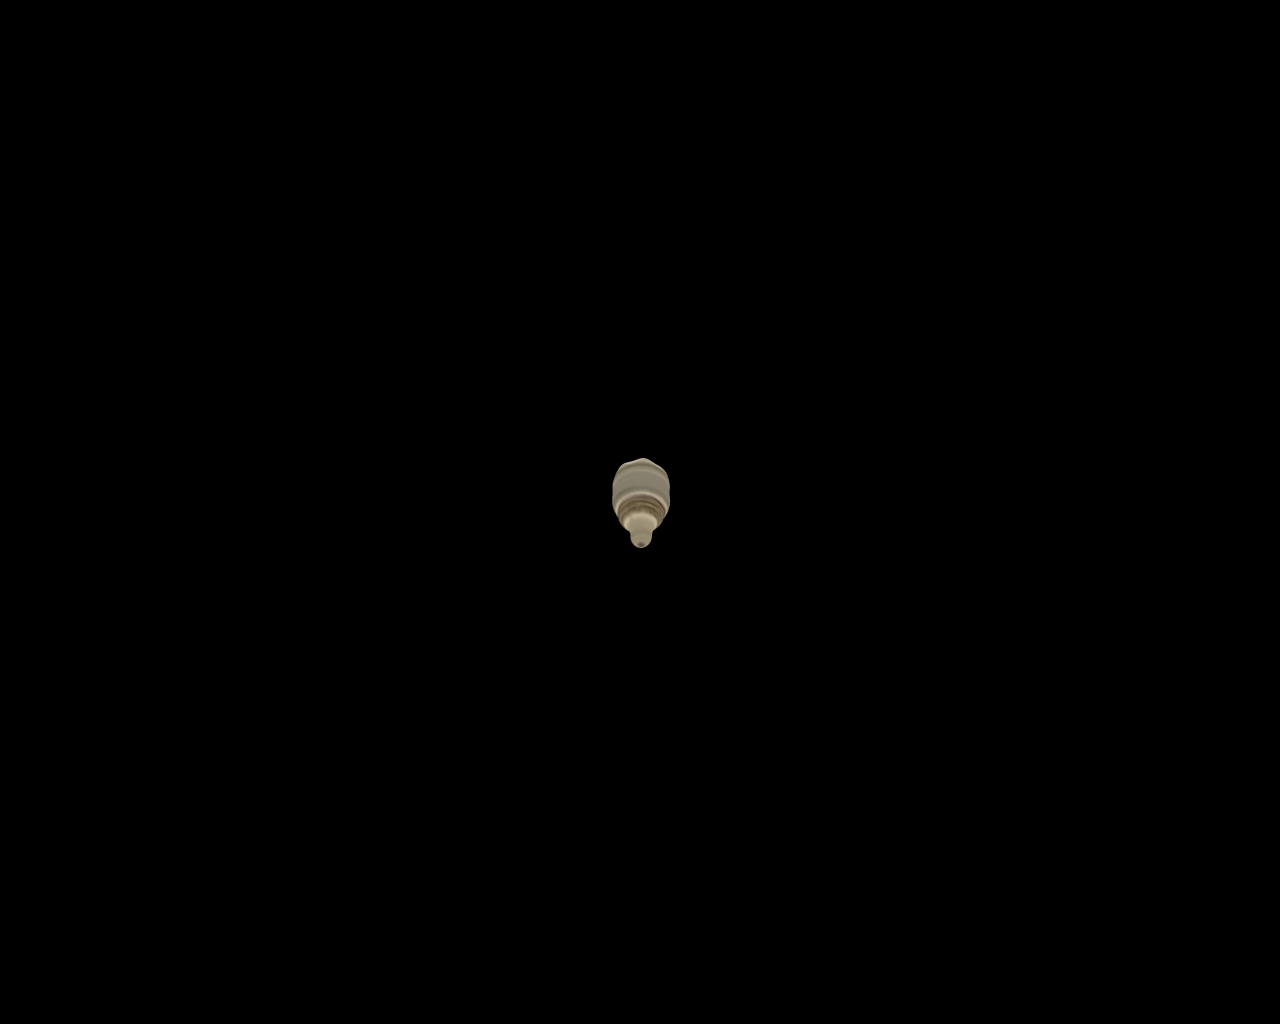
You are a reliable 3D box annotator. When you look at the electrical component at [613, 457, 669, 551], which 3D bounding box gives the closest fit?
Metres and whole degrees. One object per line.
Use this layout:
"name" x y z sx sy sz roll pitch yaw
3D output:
"electrical component" 0.001 -0.003 0.650 0.035 0.061 0.035 0 -43 0
